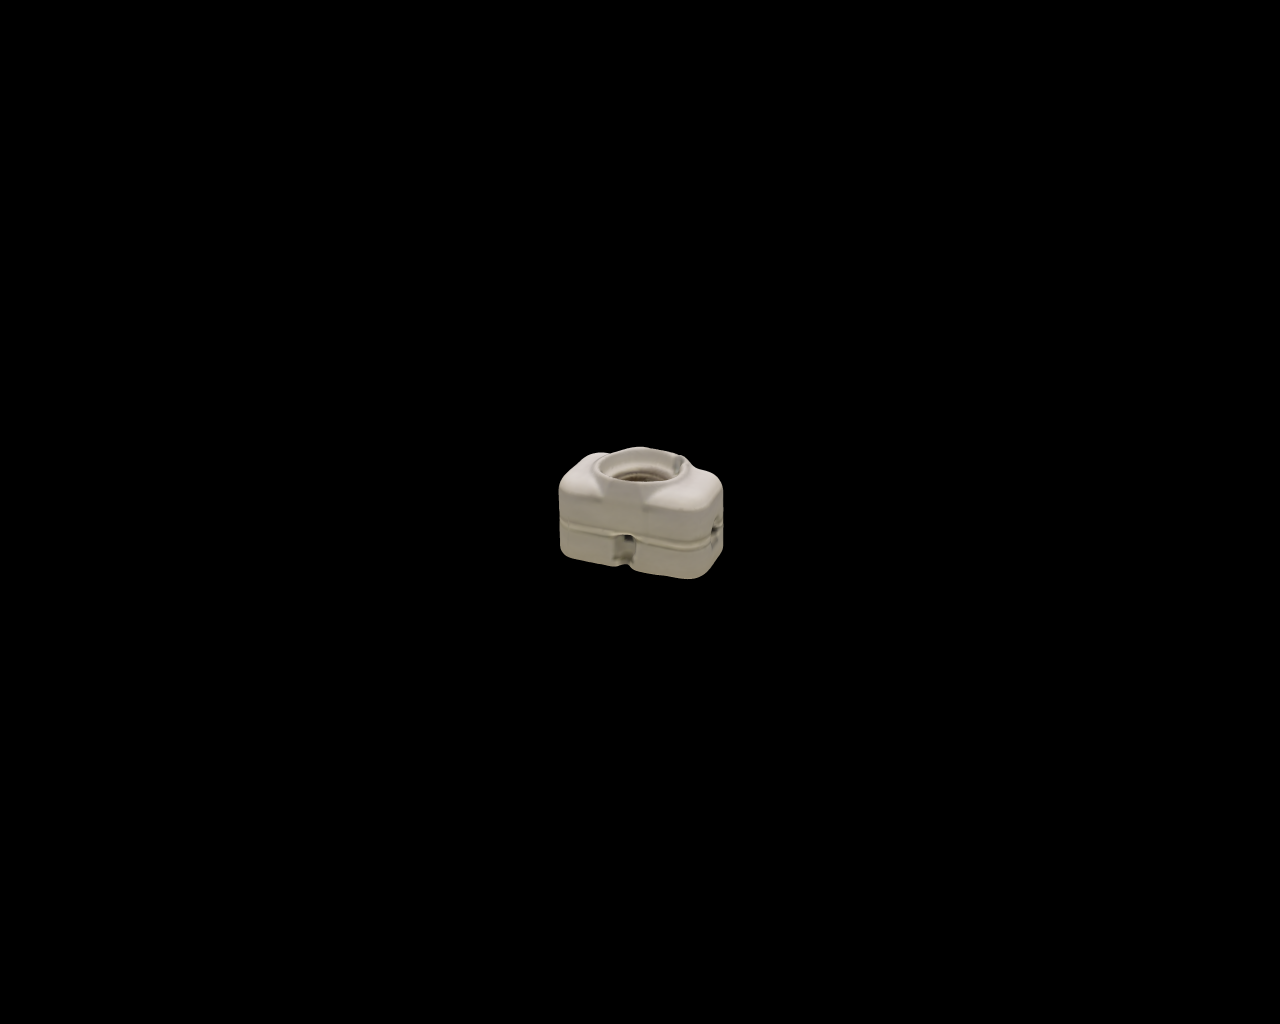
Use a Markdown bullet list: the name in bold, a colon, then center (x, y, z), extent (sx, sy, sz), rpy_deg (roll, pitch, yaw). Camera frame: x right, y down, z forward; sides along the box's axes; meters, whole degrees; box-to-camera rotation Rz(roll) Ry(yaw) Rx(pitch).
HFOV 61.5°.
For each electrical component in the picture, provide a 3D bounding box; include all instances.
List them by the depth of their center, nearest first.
- **electrical component**: center (0.001, -0.003, 0.650), extent (0.095, 0.059, 0.054), rpy_deg (10, 28, 20)
